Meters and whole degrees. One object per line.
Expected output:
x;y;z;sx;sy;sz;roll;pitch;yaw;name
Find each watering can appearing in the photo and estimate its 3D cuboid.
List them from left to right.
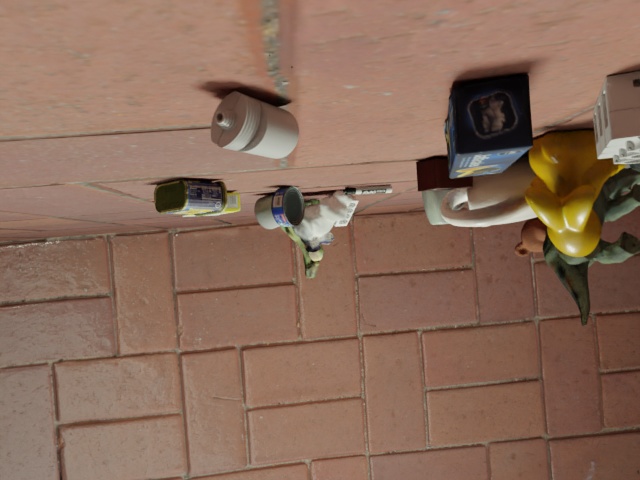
0.335;-0.097;0.933;0.223;0.103;0.353;-11;-165;23;watering can

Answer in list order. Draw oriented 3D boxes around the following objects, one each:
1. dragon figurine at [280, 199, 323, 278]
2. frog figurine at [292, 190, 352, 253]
-0.064;0.000;1.583;0.122;0.243;0.408;-9;178;-13;dragon figurine
0.004;-0.066;1.303;0.138;0.156;0.124;-6;-142;-40;frog figurine
